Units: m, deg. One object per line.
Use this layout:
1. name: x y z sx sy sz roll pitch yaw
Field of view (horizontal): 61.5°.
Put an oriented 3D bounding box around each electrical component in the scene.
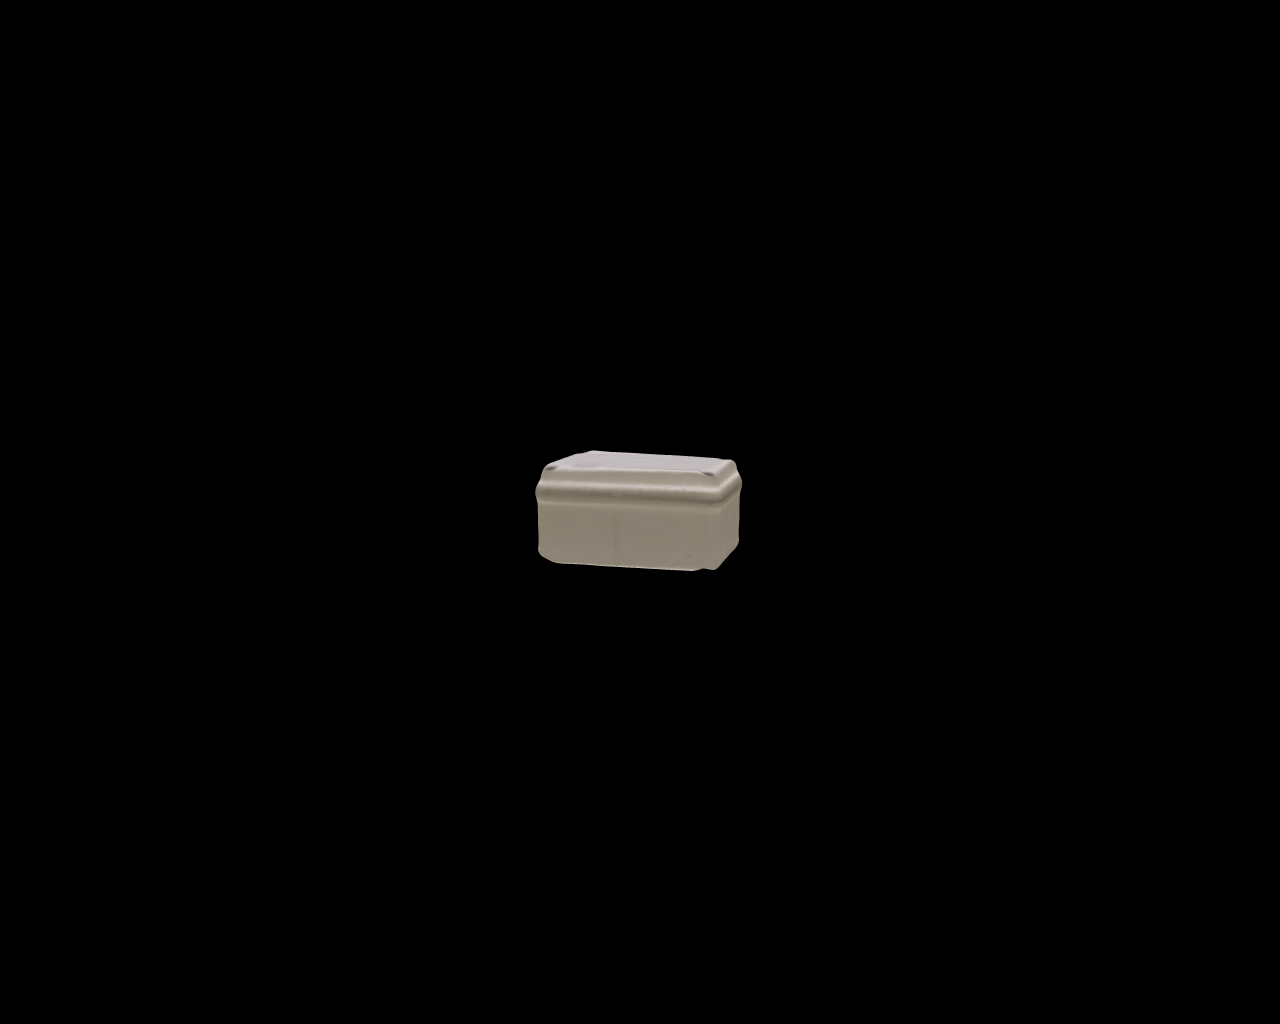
1. electrical component: 0.001 -0.003 0.650 0.113 0.057 0.078 3 12 16
